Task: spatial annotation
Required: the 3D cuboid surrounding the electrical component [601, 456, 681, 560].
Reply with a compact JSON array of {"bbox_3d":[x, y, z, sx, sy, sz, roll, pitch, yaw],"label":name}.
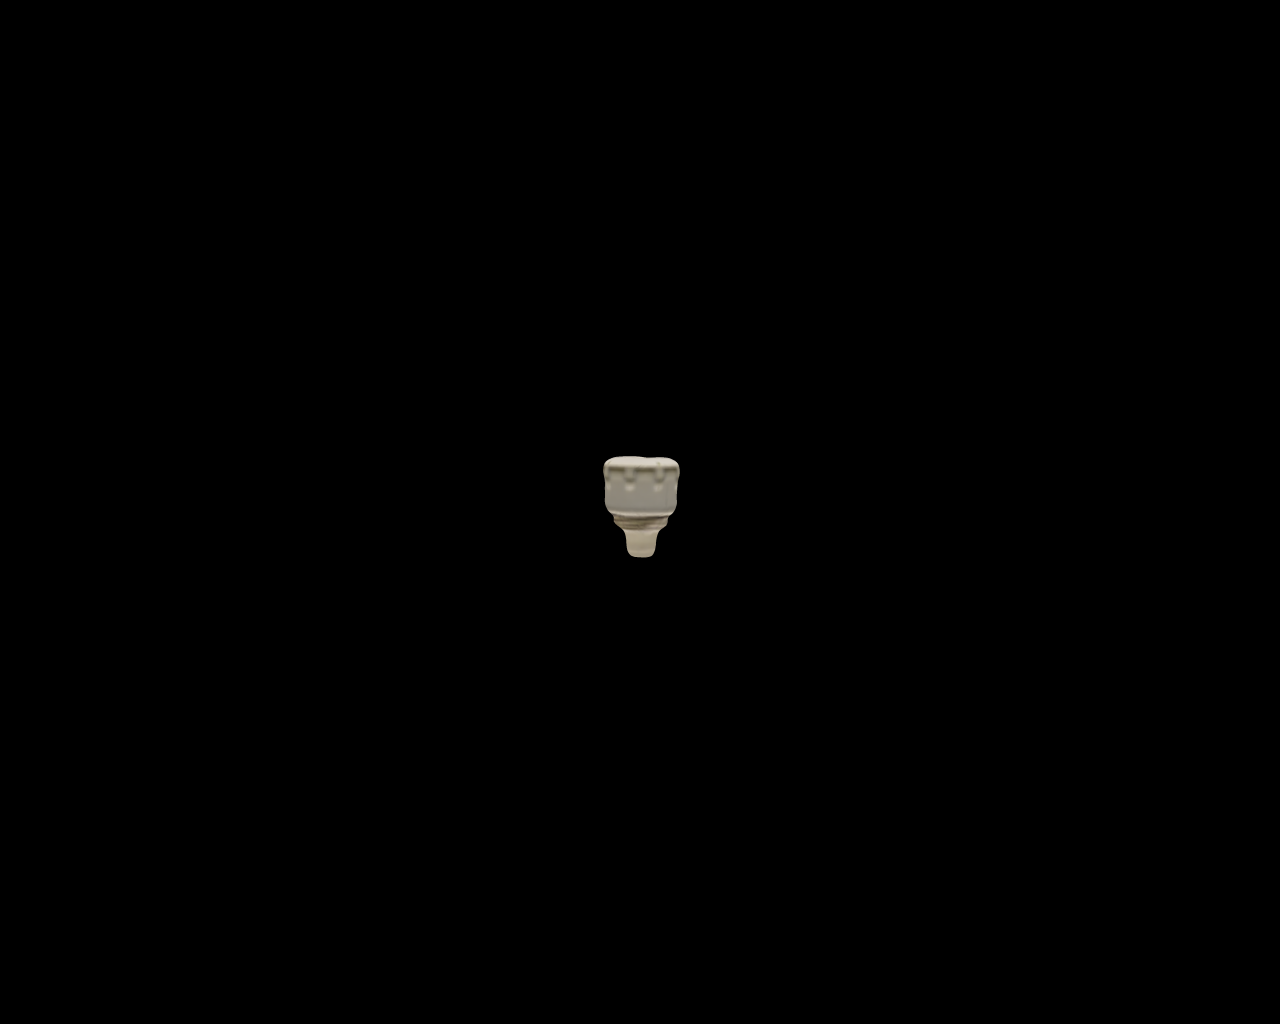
[{"bbox_3d":[0.001,-0.003,0.650,0.048,0.062,0.048,0,5,0],"label":"electrical component"}]
